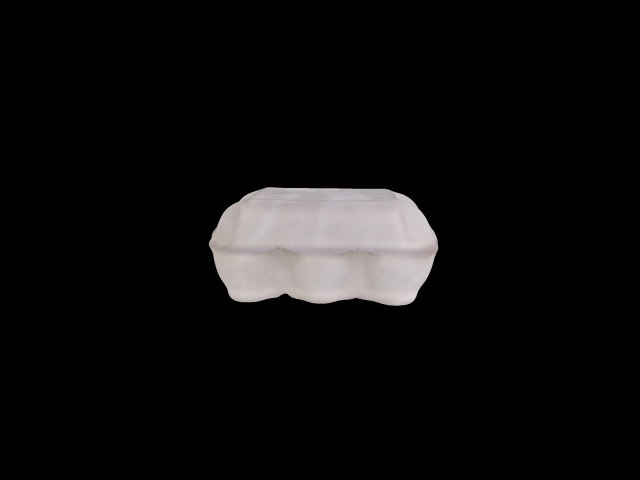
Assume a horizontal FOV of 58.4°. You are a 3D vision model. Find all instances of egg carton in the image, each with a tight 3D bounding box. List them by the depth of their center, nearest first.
[{"bbox_3d":[0.004,0.001,0.400,0.150,0.069,0.107,0,11,3],"label":"egg carton"}]
